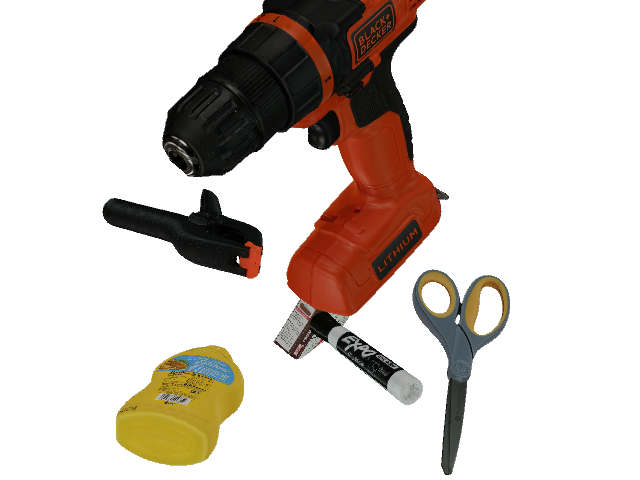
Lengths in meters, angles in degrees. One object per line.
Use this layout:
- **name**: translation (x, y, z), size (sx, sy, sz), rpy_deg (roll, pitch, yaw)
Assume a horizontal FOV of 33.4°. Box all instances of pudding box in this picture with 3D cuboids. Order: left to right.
- **pudding box**: translation (0.005, 0.081, 1.248), size (0.039, 0.090, 0.113), rpy_deg (39, 33, 14)

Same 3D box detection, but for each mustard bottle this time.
- **mustard bottle**: translation (-0.131, 0.157, 1.095), size (0.096, 0.058, 0.191), rpy_deg (8, 21, 11)

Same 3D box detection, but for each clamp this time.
- **clamp**: translation (-0.102, -0.011, 0.967), size (0.172, 0.039, 0.120), rpy_deg (26, 32, 36)

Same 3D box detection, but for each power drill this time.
- **power drill**: translation (0.004, -0.047, 0.566), size (0.057, 0.187, 0.184), rpy_deg (28, 58, 31)

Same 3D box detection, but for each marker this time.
- **marker**: translation (0.028, 0.079, 0.742), size (0.020, 0.020, 0.121), rpy_deg (0, 19, -33)

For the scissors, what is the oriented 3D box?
- **scissors**: translation (0.103, 0.097, 0.907), size (0.096, 0.201, 0.016), rpy_deg (26, -38, 9)
